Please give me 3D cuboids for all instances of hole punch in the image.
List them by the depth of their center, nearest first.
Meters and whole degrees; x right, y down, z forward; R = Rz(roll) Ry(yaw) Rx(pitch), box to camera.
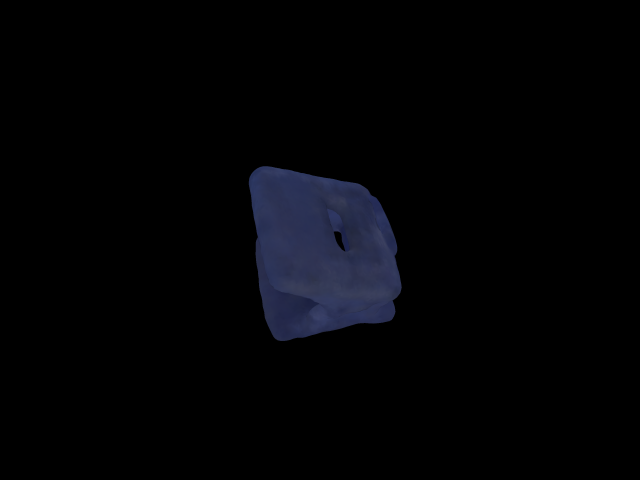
[{"bbox_3d":[0.004,0.001,0.400,0.101,0.091,0.108,-10,53,-7],"label":"hole punch"}]
